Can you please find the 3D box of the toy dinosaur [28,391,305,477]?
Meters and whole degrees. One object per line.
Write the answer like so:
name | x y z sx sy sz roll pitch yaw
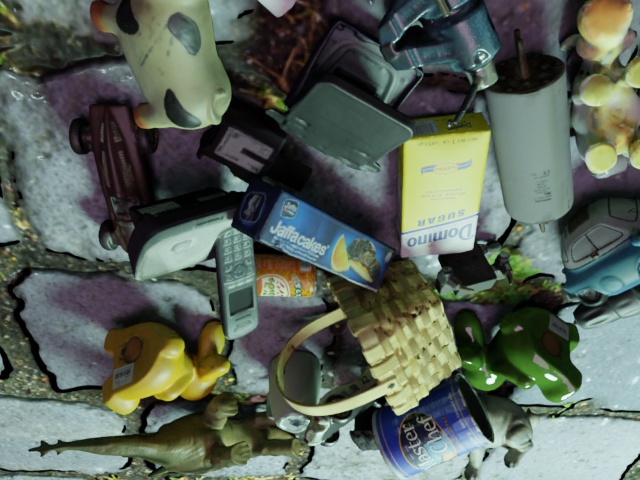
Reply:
toy dinosaur | -0.191 0.320 0.848 0.199 0.105 0.471 -28 144 27

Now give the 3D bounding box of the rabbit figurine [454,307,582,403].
rabbit figurine | 0.265 0.175 0.783 0.159 0.121 0.170 25 140 -16

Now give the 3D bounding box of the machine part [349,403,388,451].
machine part | 0.076 0.281 0.852 0.084 0.139 0.039 -7 103 7

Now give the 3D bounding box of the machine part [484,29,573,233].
machine part | 0.224 -0.102 0.570 0.079 0.079 0.242 -15 128 11

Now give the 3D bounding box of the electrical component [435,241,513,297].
electrical component | 0.192 0.035 0.672 0.102 0.078 0.045 -8 149 -8

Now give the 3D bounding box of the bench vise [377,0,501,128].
bench vise | 0.142 -0.233 0.420 0.241 0.129 0.223 -15 111 34

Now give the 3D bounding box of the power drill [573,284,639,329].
power drill | 0.425 0.066 0.647 0.232 0.207 0.086 -38 82 18

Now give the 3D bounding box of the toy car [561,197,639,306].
toy car | 0.354 0.001 0.656 0.103 0.109 0.161 45 130 -4

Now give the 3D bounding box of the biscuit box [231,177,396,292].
biscuit box | -0.001 -0.002 0.610 0.202 0.063 0.059 25 92 -43

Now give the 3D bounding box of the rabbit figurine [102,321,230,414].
rabbit figurine | -0.208 0.180 0.790 0.162 0.122 0.173 -30 139 10

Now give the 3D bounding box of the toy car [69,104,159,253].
toy car | -0.220 -0.057 0.612 0.089 0.053 0.201 2 131 0

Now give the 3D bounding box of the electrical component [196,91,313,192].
electrical component | -0.065 -0.100 0.582 0.119 0.048 0.074 21 126 -19

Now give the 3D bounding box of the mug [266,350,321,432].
mug | -0.048 0.241 0.829 0.109 0.107 0.080 -38 120 23

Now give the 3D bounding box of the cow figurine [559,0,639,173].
cow figurine | 0.281 -0.155 0.530 0.068 0.098 0.167 -10 111 14

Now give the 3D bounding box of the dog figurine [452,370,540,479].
dog figurine | 0.257 0.269 0.873 0.172 0.121 0.190 -29 113 -10

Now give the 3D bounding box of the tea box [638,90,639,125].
tea box | 0.364 -0.172 0.504 0.068 0.098 0.169 -10 128 5

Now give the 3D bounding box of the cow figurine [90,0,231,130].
cow figurine | -0.127 -0.187 0.462 0.127 0.085 0.194 14 134 27

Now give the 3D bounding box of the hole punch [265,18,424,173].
hole punch | 0.031 -0.141 0.540 0.142 0.092 0.116 22 155 -22

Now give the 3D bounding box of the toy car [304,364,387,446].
toy car | 0.051 0.233 0.794 0.202 0.056 0.073 -22 143 -42

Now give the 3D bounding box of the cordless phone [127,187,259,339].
cordless phone | -0.135 0.041 0.611 0.146 0.089 0.184 -20 116 -37
